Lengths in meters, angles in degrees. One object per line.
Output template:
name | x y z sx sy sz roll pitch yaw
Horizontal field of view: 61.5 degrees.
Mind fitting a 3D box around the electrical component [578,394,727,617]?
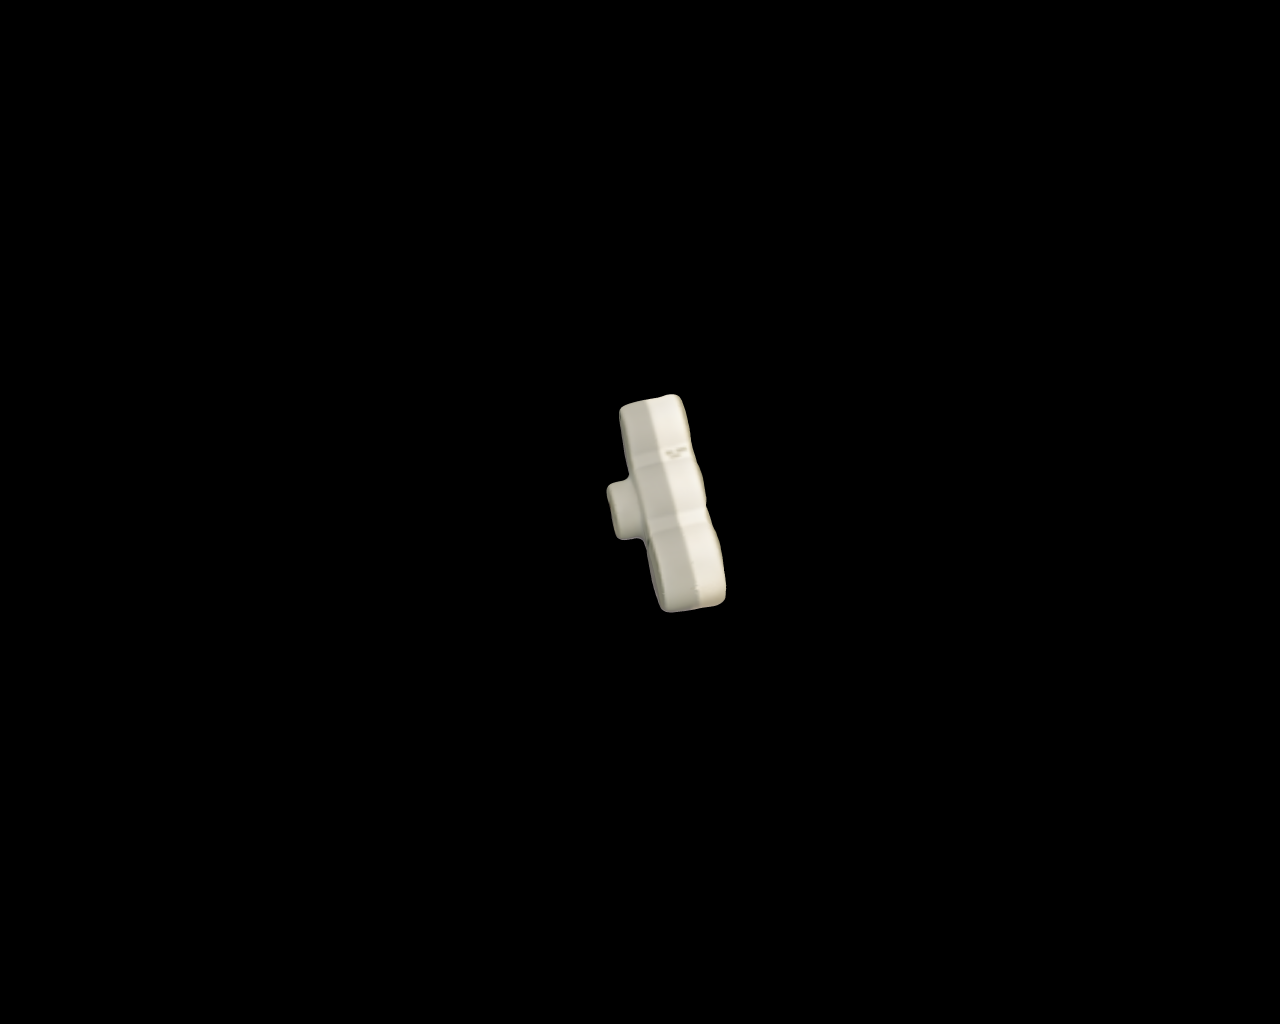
electrical component | 0.001 -0.003 0.650 0.074 0.138 0.052 -11 -24 -5
